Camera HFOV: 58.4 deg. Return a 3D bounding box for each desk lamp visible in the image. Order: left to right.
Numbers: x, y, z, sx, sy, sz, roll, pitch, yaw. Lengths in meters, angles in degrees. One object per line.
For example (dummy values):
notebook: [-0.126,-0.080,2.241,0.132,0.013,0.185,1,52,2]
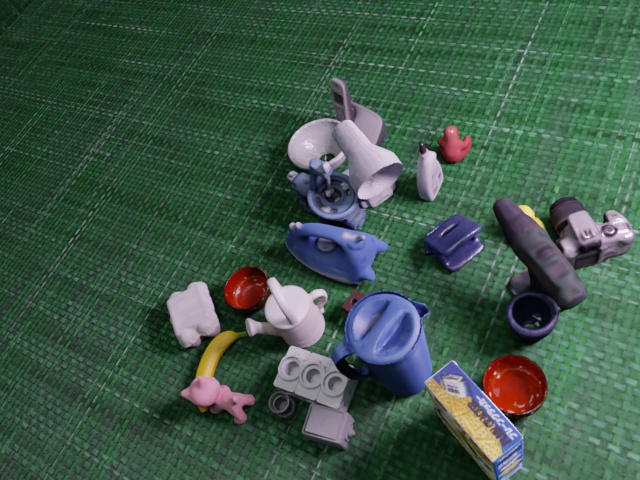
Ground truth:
desk lamp: [0.103,-0.165,1.315,0.118,0.214,0.202,-33,54,-3]

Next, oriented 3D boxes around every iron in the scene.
iron: [0.012,0.005,1.285,0.257,0.142,0.119,13,64,26]

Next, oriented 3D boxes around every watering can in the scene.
watering can: [-0.069,0.150,1.188,0.100,0.194,0.173,35,75,33]

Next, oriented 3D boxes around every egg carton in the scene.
egg carton: [-0.294,0.173,1.329,0.107,0.070,0.150,-29,54,0]

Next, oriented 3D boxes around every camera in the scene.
camera: [0.532,-0.029,1.150,0.143,0.101,0.136,-18,55,8]

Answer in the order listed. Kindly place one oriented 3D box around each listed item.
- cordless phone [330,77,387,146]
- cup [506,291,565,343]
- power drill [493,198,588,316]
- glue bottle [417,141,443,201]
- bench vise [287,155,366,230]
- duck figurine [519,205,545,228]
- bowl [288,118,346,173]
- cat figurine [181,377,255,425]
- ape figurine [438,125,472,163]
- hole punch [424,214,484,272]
cordless phone: [0.087,-0.315,1.433,0.147,0.185,0.094,31,73,32]
cup: [0.412,0.151,1.082,0.117,0.095,0.091,-21,55,6]
power drill: [0.403,0.050,1.079,0.075,0.209,0.229,-31,54,-2]
glue bottle: [0.242,-0.165,1.292,0.037,0.173,0.078,18,67,28]
bench vise: [-0.007,-0.117,1.320,0.206,0.220,0.121,10,63,25]
duck figurine: [0.429,-0.034,1.198,0.077,0.086,0.104,-36,55,-5]
bowl: [0.006,-0.228,1.474,0.167,0.075,0.167,-9,57,14]
cat figurine: [-0.214,0.321,1.179,0.127,0.118,0.067,10,63,24]
ape figurine: [0.316,-0.235,1.360,0.077,0.092,0.076,17,66,27]
hole punch: [0.282,-0.003,1.227,0.109,0.091,0.100,-37,55,-6]
